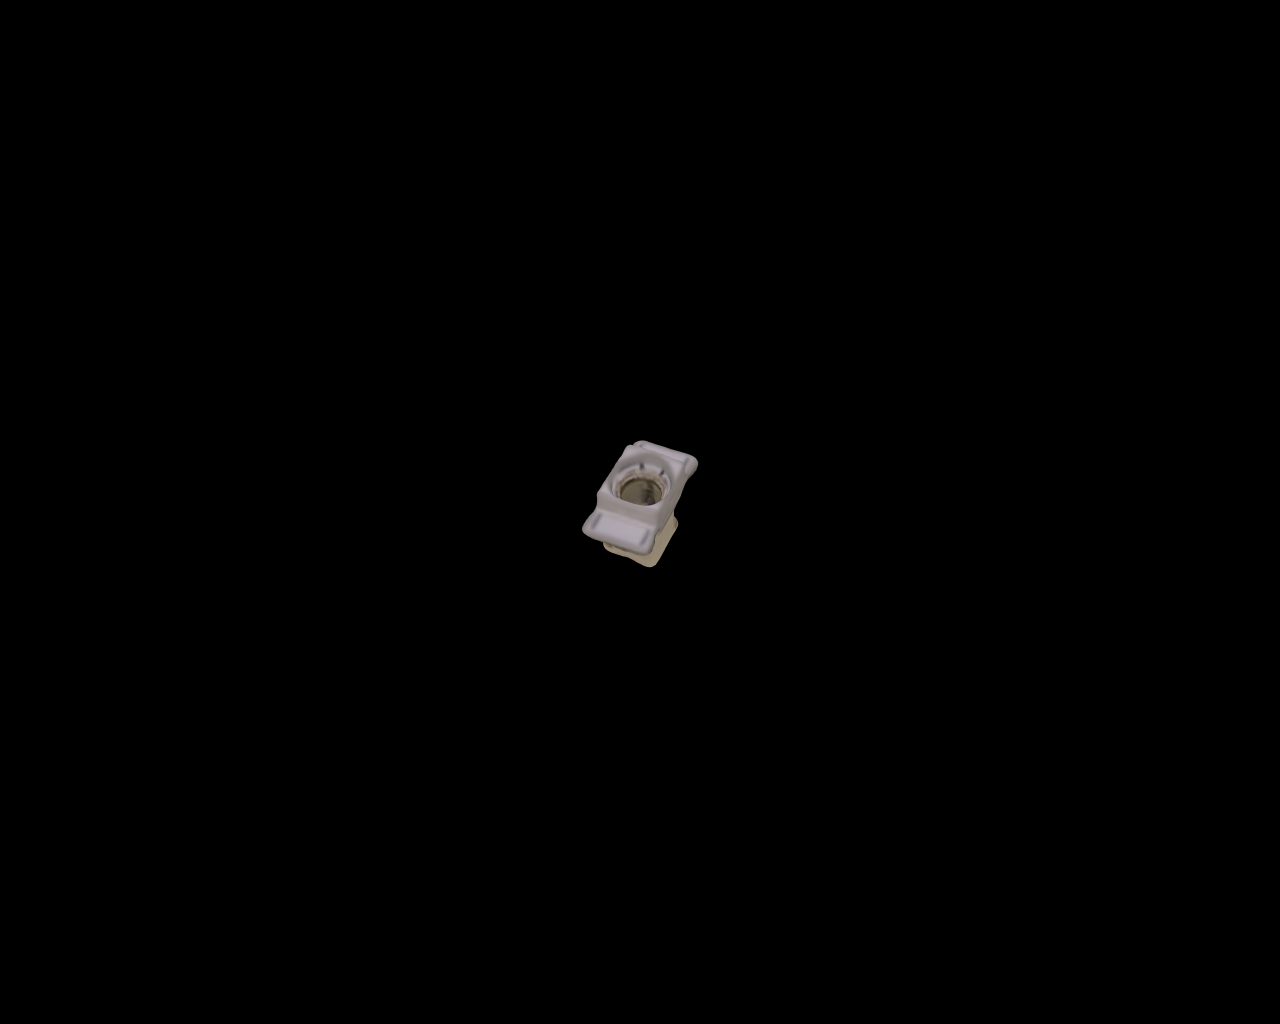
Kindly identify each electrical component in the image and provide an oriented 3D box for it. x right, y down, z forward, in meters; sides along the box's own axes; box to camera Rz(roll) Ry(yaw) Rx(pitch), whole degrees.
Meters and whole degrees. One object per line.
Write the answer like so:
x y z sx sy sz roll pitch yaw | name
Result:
0.001 -0.003 0.650 0.042 0.081 0.063 21 -36 16 | electrical component
